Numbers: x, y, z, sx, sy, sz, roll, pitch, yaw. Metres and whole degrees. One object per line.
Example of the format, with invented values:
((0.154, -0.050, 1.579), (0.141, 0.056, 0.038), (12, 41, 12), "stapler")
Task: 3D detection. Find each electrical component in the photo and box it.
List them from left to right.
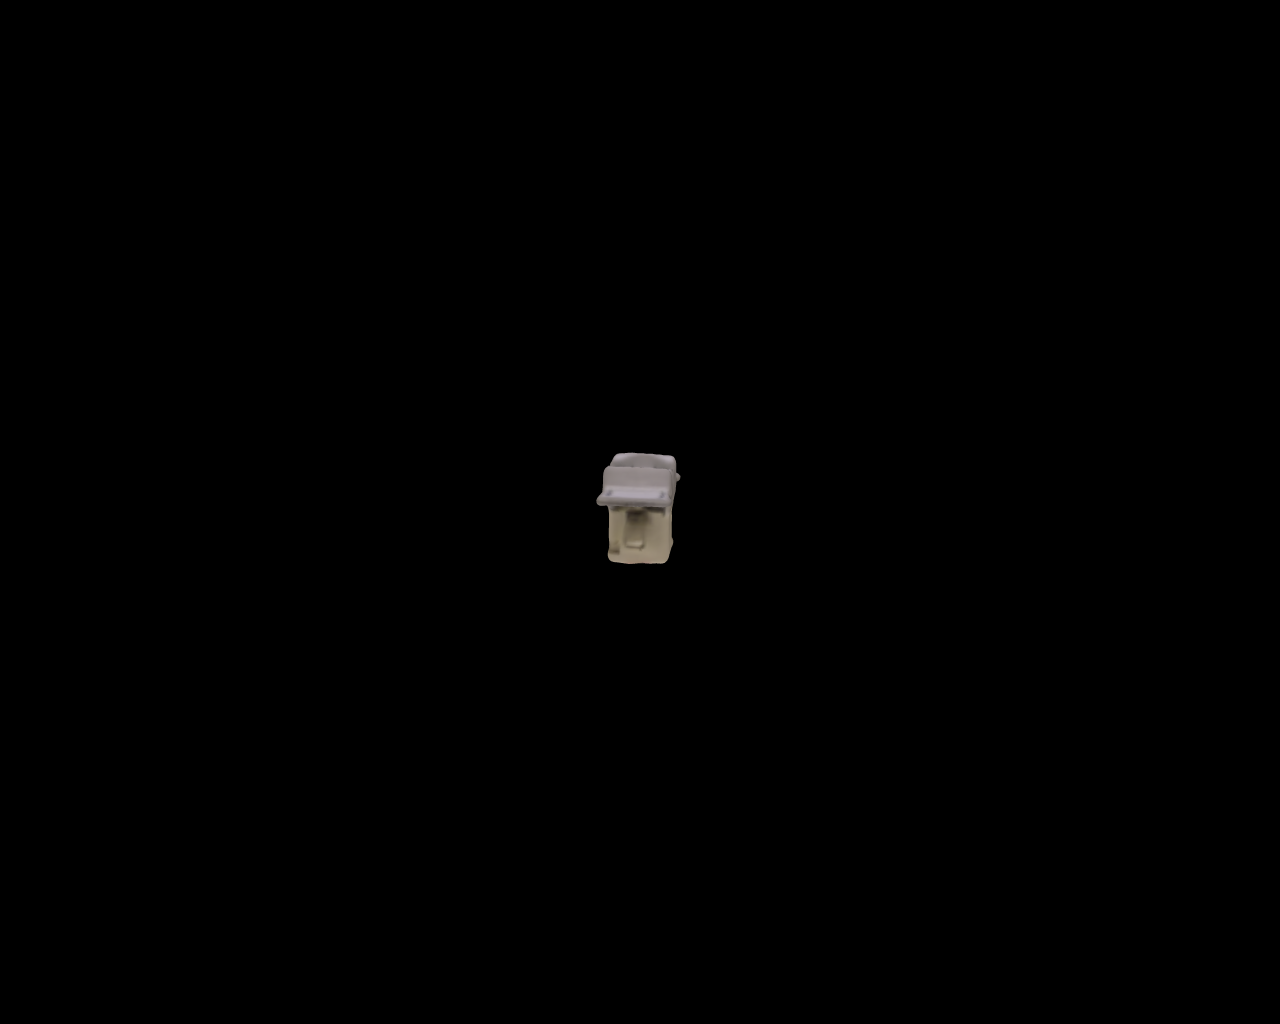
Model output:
((0.001, -0.003, 0.650), (0.042, 0.063, 0.081), (2, 14, 7), "electrical component")
